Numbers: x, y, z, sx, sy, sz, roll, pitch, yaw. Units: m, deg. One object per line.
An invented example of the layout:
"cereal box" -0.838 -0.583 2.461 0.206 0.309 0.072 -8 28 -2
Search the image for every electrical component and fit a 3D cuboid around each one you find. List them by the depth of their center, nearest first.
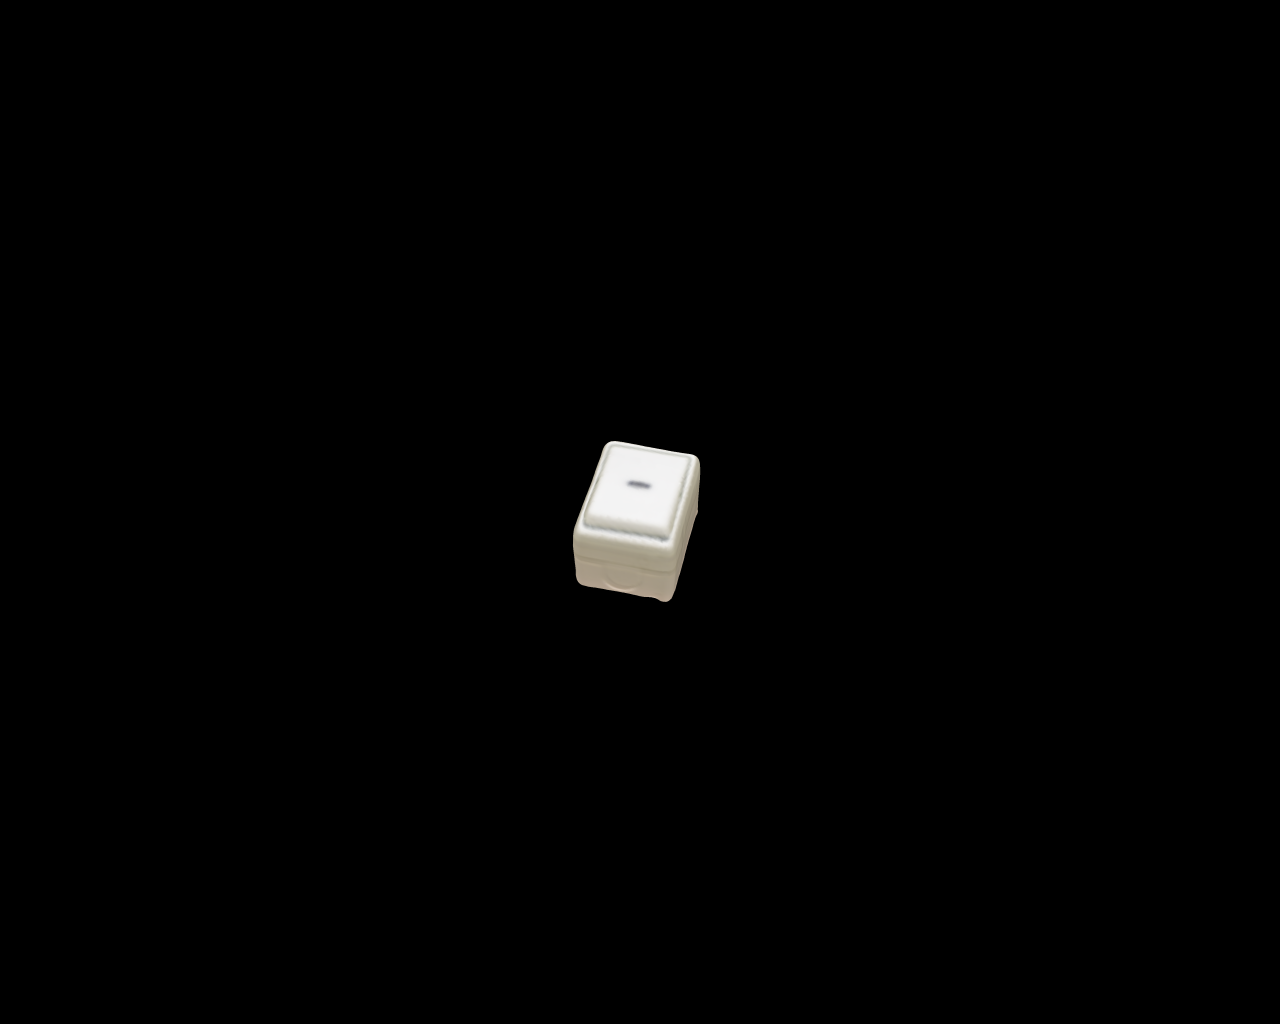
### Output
"electrical component" 0.001 -0.003 0.650 0.062 0.096 0.061 11 -39 9
